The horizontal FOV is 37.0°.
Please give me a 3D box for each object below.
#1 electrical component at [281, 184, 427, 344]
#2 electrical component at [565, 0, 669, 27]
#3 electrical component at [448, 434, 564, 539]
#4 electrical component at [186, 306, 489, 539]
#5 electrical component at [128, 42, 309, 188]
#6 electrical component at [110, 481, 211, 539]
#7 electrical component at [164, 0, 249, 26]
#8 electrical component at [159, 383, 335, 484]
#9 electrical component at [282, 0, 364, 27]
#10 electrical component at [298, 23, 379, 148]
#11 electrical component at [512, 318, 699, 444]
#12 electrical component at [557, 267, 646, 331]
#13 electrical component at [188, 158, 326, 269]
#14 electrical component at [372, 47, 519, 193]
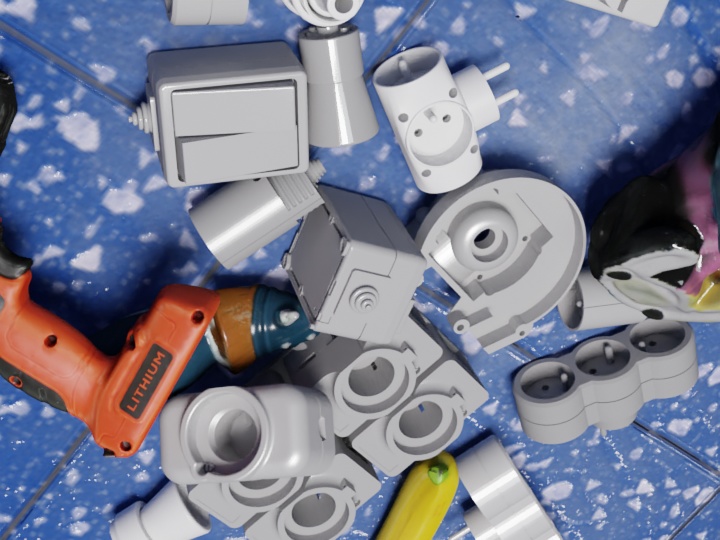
[{"bbox_3d":[0.000,0.000,0.649,0.061,0.096,0.061,13,115,-25],"label":"electrical component"},{"bbox_3d":[0.146,-0.169,0.611,0.083,0.075,0.047,10,116,-23],"label":"electrical component"},{"bbox_3d":[0.103,0.193,0.822,0.074,0.052,0.138,-33,124,2],"label":"electrical component"},{"bbox_3d":[-0.018,0.105,0.726,0.186,0.060,0.105,-41,123,8],"label":"electrical component"},{"bbox_3d":[-0.079,-0.085,0.595,0.096,0.061,0.061,-8,121,-14],"label":"electrical component"},{"bbox_3d":[-0.137,0.174,0.737,0.055,0.045,0.045,-33,124,3],"label":"electrical component"},{"bbox_3d":[-0.054,-0.171,0.525,0.074,0.052,0.138,-5,159,-16],"label":"electrical component"},{"bbox_3d":[-0.070,0.099,0.647,0.095,0.053,0.059,-8,168,17],"label":"electrical component"},{"bbox_3d":[-0.017,-0.151,0.576,0.048,0.062,0.048,-8,121,-14],"label":"electrical component"},{"bbox_3d":[-0.014,-0.108,0.615,0.044,0.044,0.065,-13,117,-11],"label":"electrical component"},{"bbox_3d":[0.183,0.092,0.789,0.138,0.052,0.073,-21,124,-5],"label":"electrical component"},{"bbox_3d":[0.183,0.017,0.751,0.081,0.043,0.043,-6,121,-15],"label":"electrical component"},{"bbox_3d":[-0.056,-0.040,0.639,0.081,0.043,0.043,-33,124,3],"label":"electrical component"},{"bbox_3d":[0.057,-0.097,0.642,0.079,0.044,0.077,-27,124,-1],"label":"electrical component"}]
